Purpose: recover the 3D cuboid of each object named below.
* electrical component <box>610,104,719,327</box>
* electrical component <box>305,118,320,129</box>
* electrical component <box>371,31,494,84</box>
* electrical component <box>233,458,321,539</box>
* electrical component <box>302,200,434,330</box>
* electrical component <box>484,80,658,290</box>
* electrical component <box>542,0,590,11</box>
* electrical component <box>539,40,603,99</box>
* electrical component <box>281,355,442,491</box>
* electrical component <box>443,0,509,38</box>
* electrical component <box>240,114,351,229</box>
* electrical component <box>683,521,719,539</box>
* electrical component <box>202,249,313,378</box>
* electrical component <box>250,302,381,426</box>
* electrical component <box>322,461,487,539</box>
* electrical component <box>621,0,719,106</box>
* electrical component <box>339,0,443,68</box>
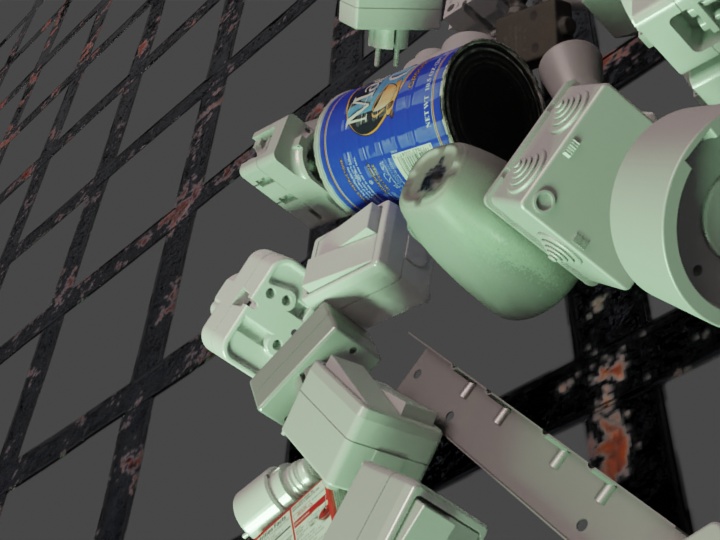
[{"bbox_3d":[0.173,-0.029,0.522,0.108,0.108,0.060,-56,23,-5],"label":"electrical component"},{"bbox_3d":[-0.028,-0.116,0.963,0.081,0.043,0.043,-6,53,52],"label":"electrical component"},{"bbox_3d":[0.059,-0.153,0.870,0.138,0.052,0.073,-23,41,41],"label":"electrical component"},{"bbox_3d":[-0.049,0.148,0.713,0.078,0.040,0.040,-41,32,22],"label":"electrical component"},{"bbox_3d":[0.000,0.000,0.781,0.096,0.061,0.061,-27,39,39],"label":"electrical component"},{"bbox_3d":[0.134,-0.047,0.604,0.099,0.100,0.048,-55,16,-3],"label":"electrical component"},{"bbox_3d":[0.164,-0.216,0.787,0.055,0.055,0.047,-55,33,-3],"label":"electrical component"},{"bbox_3d":[0.146,-0.117,0.719,0.044,0.044,0.065,-35,39,29],"label":"electrical component"},{"bbox_3d":[-0.001,0.095,0.669,0.061,0.062,0.096,-65,29,5],"label":"electrical component"},{"bbox_3d":[0.103,-0.205,0.859,0.066,0.055,0.048,-26,39,39],"label":"electrical component"},{"bbox_3d":[-0.045,-0.083,0.905,0.056,0.089,0.050,-19,44,45],"label":"electrical component"},{"bbox_3d":[0.134,0.164,0.424,0.100,0.048,0.099,-41,31,21],"label":"electrical component"},{"bbox_3d":[-0.081,0.034,0.868,0.095,0.054,0.059,-57,29,-8],"label":"electrical component"},{"bbox_3d":[-0.028,0.080,0.748,0.083,0.047,0.075,-47,30,11],"label":"electrical component"},{"bbox_3d":[0.017,0.163,0.581,0.061,0.062,0.096,8,65,57],"label":"electrical component"},{"bbox_3d":[0.208,-0.183,0.634,0.060,0.105,0.186,-27,38,39],"label":"electrical component"},{"bbox_3d":[0.027,-0.222,0.979,0.047,0.083,0.075,-133,43,-60],"label":"electrical component"}]
